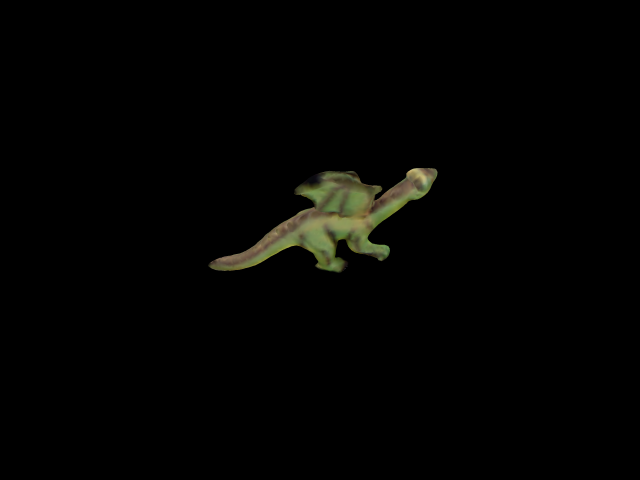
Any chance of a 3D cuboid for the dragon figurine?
[{"bbox_3d":[0.003,-0.043,0.850,0.411,0.125,0.237,-14,-31,-9],"label":"dragon figurine"}]
